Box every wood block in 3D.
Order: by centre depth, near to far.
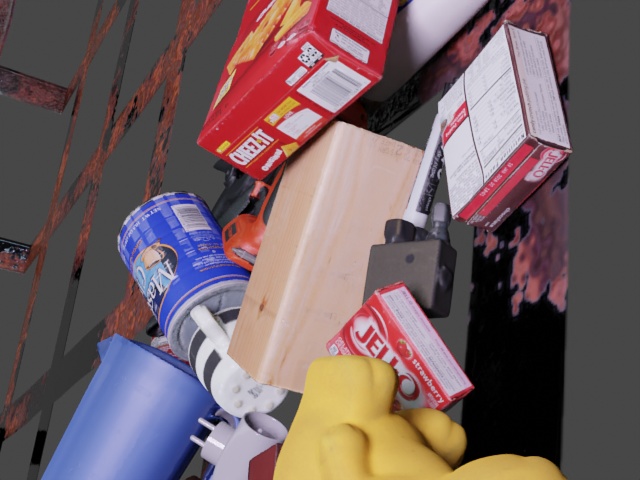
[{"bbox_3d":[0.007,0.014,0.852,0.091,0.090,0.206,25,98,67],"label":"wood block"}]

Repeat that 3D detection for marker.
[{"bbox_3d":[0.087,-0.064,0.807,0.020,0.020,0.121,24,97,68],"label":"marker"}]

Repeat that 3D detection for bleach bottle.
[{"bbox_3d":[0.098,-0.209,0.830,0.251,0.068,0.102,-37,39,52],"label":"bleach bottle"}]

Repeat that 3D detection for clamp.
[{"bbox_3d":[-0.089,0.043,1.106,0.165,0.036,0.210,33,96,42],"label":"clamp"},{"bbox_3d":[-0.094,-0.058,1.214,0.172,0.039,0.120,-28,50,61],"label":"clamp"}]

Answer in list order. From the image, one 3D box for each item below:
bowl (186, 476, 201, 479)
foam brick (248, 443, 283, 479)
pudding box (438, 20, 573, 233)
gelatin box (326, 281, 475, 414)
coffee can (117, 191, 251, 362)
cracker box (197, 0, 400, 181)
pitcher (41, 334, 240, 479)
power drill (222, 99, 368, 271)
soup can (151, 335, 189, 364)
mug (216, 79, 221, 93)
[{"bbox_3d":[-0.169,0.320,1.104,0.162,0.055,0.162,-50,31,45],"label":"bowl"},{"bbox_3d":[-0.010,0.187,0.784,0.051,0.078,0.053,-42,39,51],"label":"foam brick"},{"bbox_3d":[0.120,-0.076,0.711,0.090,0.039,0.113,-50,33,44],"label":"pudding box"},{"bbox_3d":[0.051,0.084,0.716,0.089,0.030,0.073,56,136,17],"label":"gelatin box"},{"bbox_3d":[-0.126,0.035,1.044,0.140,0.102,0.103,54,127,37],"label":"coffee can"},{"bbox_3d":[-0.008,-0.175,0.844,0.164,0.072,0.213,-36,32,46],"label":"cracker box"},{"bbox_3d":[-0.191,0.227,1.039,0.243,0.144,0.149,-61,26,-9],"label":"pitcher"},{"bbox_3d":[-0.026,-0.067,0.993,0.188,0.057,0.184,-61,13,11],"label":"power drill"},{"bbox_3d":[-0.156,0.155,1.174,0.069,0.068,0.102,-49,32,46],"label":"soup can"},{"bbox_3d":[-0.049,-0.156,1.111,0.082,0.093,0.117,-47,33,42],"label":"mug"}]
